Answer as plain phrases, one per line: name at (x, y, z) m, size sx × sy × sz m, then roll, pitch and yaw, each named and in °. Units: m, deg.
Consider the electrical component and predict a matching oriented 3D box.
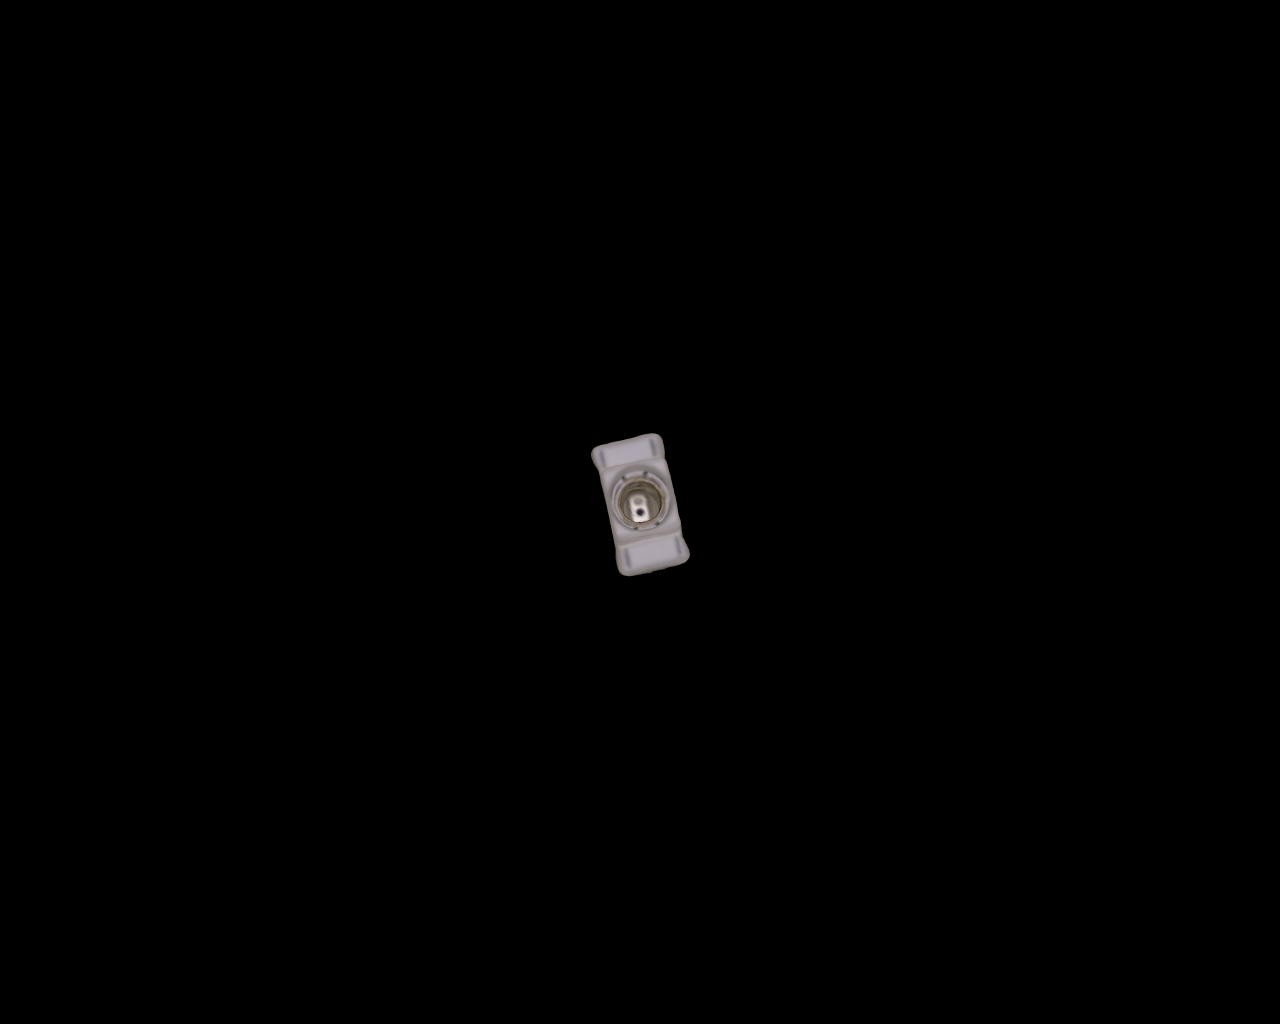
electrical component at (0.001, -0.003, 0.650) m, size 0.042 × 0.081 × 0.063 m, roll -11°, pitch -11°, yaw -2°
